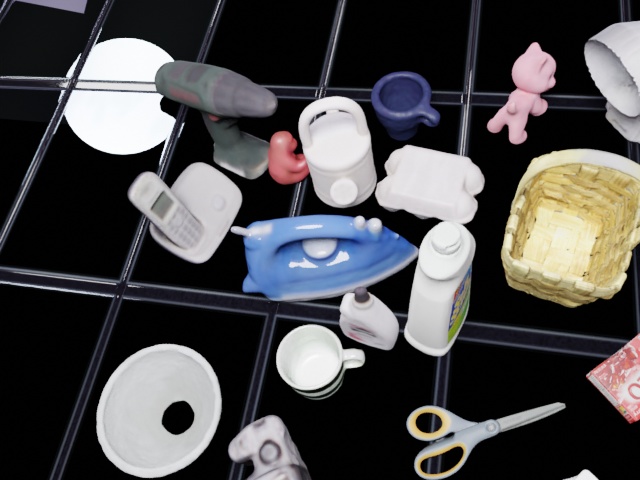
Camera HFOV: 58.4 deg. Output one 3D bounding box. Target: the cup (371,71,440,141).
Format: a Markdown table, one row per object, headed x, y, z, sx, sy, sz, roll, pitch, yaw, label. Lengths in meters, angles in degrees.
| x | y | z | sx | sy | sz | roll | pitch | yaw | label |
| --- | --- | --- | --- | --- | --- | --- | --- | --- | --- |
| 0.139 | -0.195 | 0.898 | 0.117 | 0.095 | 0.092 | 37 | 75 | 24 | cup |

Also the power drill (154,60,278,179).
| x | y | z | sx | sy | sz | roll | pitch | yaw | label |
| --- | --- | --- | --- | --- | --- | --- | --- | --- | --- |
| -0.139 | -0.187 | 0.878 | 0.229 | 0.209 | 0.076 | 26 | 71 | 21 | power drill |

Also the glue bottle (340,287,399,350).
| x | y | z | sx | sy | sz | roll | pitch | yaw | label |
| --- | --- | --- | --- | --- | --- | --- | --- | --- | --- |
| 0.058 | 0.093 | 0.724 | 0.078 | 0.173 | 0.037 | 12 | 67 | 16 | glue bottle |

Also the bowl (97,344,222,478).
| x | y | z | sx | sy | sz | roll | pitch | yaw | label |
| --- | --- | --- | --- | --- | --- | --- | --- | --- | --- |
| -0.201 | 0.228 | 0.759 | 0.167 | 0.075 | 0.167 | -4 | 63 | 8 | bowl |

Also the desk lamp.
| x | y | z | sx | sy | sz | roll | pitch | yaw | label |
| --- | --- | --- | --- | --- | --- | --- | --- | --- | --- |
| 0.466 | -0.234 | 0.792 | 0.203 | 0.214 | 0.117 | -26 | 62 | -3 | desk lamp |

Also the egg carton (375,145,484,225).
| x | y | z | sx | sy | sz | roll | pitch | yaw | label |
| --- | --- | --- | --- | --- | --- | --- | --- | --- | --- |
| 0.163 | -0.080 | 0.850 | 0.150 | 0.069 | 0.107 | 14 | 67 | 16 | egg carton |

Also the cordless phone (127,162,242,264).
| x | y | z | sx | sy | sz | roll | pitch | yaw | label |
| --- | --- | --- | --- | --- | --- | --- | --- | --- | --- |
| -0.199 | -0.062 | 0.840 | 0.094 | 0.185 | 0.148 | 18 | 68 | 18 | cordless phone |

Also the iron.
| x | y | z | sx | sy | sz | roll | pitch | yaw | label |
| --- | --- | --- | --- | --- | --- | --- | --- | --- | --- |
| 0.007 | 0.003 | 0.796 | 0.258 | 0.142 | 0.118 | -7 | 63 | 6 | iron |

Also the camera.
| x | y | z | sx | sy | sz | roll | pitch | yaw | label |
| --- | --- | --- | --- | --- | --- | --- | --- | --- | --- |
| -0.082 | 0.303 | 0.686 | 0.137 | 0.101 | 0.143 | -27 | 62 | -4 | camera |

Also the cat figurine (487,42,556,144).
| x | y | z | sx | sy | sz | roll | pitch | yaw | label |
| --- | --- | --- | --- | --- | --- | --- | --- | --- | --- |
| 0.314 | -0.231 | 0.872 | 0.067 | 0.118 | 0.128 | 29 | 72 | 22 | cat figurine |

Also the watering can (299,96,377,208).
| x | y | z | sx | sy | sz | roll | pitch | yaw | label |
| --- | --- | --- | --- | --- | --- | --- | --- | --- | --- |
| 0.029 | -0.130 | 0.828 | 0.101 | 0.194 | 0.172 | -29 | 62 | -5 | watering can |

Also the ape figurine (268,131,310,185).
| x | y | z | sx | sy | sz | roll | pitch | yaw | label |
| --- | --- | --- | --- | --- | --- | --- | --- | --- | --- |
| -0.052 | -0.136 | 0.904 | 0.076 | 0.092 | 0.077 | -36 | 63 | -8 | ape figurine |
